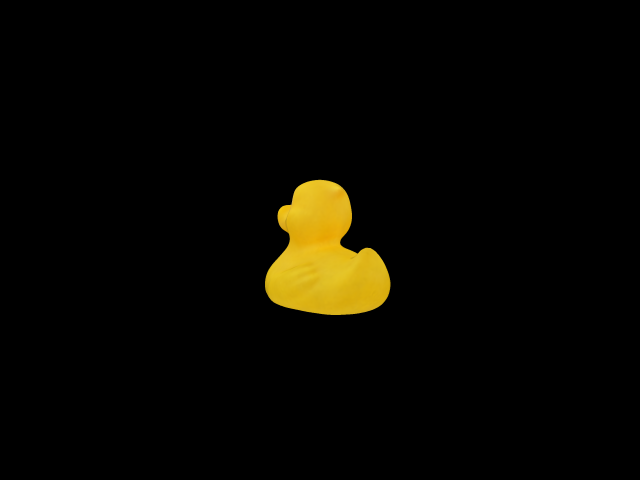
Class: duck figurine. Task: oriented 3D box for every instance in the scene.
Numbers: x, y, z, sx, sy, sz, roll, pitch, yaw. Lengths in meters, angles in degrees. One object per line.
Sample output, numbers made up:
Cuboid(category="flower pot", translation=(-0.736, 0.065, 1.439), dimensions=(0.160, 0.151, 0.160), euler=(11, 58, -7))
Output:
Cuboid(category="duck figurine", translation=(0.004, 0.001, 0.400), dimensions=(0.078, 0.086, 0.104), euler=(-7, 11, -39))
